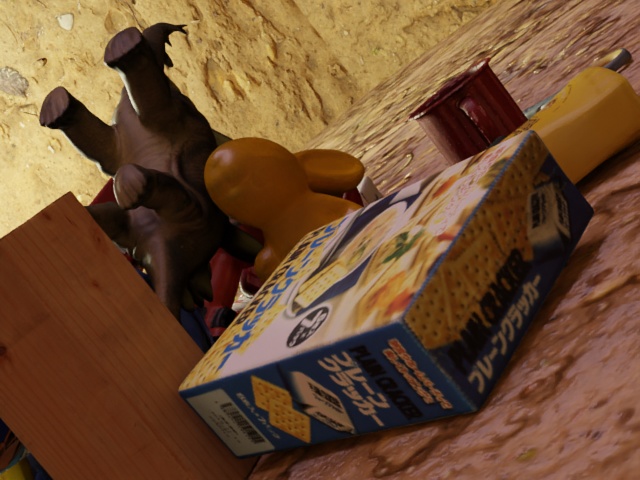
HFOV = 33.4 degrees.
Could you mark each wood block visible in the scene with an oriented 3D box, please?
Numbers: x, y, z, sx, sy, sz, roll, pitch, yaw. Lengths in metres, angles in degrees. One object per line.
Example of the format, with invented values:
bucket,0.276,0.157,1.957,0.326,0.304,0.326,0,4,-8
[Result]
wood block,-0.138,0.086,0.667,0.091,0.206,0.090,-34,9,27

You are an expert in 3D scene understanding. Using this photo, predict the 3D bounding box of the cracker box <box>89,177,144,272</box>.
cracker box,-0.213,0.038,1.021,0.214,0.072,0.164,-56,6,39

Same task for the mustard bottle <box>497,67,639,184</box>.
mustard bottle,0.127,-0.037,0.719,0.191,0.058,0.096,-38,7,2

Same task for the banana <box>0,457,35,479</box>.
banana,-0.232,0.212,0.744,0.037,0.069,0.198,118,151,-52

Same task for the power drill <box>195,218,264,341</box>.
power drill,-0.079,0.056,0.944,0.185,0.057,0.187,-17,41,47

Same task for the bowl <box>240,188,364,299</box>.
bowl,-0.007,0.001,1.027,0.162,0.055,0.162,-42,26,26

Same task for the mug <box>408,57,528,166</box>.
mug,0.142,-0.105,0.965,0.093,0.081,0.117,-38,7,2

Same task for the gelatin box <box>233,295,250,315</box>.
gelatin box,-0.053,0.060,1.103,0.089,0.030,0.073,-40,9,-17

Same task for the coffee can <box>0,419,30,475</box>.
coffee can,-0.238,0.114,0.705,0.103,0.103,0.140,-33,2,34

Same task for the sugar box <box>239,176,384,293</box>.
sugar box,-0.009,0.002,1.189,0.176,0.048,0.093,-33,8,15

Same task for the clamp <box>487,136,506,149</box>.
clamp,0.109,-0.030,0.840,0.120,0.039,0.171,-42,11,17

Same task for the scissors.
scissors,0.221,-0.133,1.015,0.096,0.016,0.202,-40,7,-21

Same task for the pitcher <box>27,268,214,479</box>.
pitcher,-0.204,0.142,0.855,0.243,0.145,0.149,-46,-16,22
